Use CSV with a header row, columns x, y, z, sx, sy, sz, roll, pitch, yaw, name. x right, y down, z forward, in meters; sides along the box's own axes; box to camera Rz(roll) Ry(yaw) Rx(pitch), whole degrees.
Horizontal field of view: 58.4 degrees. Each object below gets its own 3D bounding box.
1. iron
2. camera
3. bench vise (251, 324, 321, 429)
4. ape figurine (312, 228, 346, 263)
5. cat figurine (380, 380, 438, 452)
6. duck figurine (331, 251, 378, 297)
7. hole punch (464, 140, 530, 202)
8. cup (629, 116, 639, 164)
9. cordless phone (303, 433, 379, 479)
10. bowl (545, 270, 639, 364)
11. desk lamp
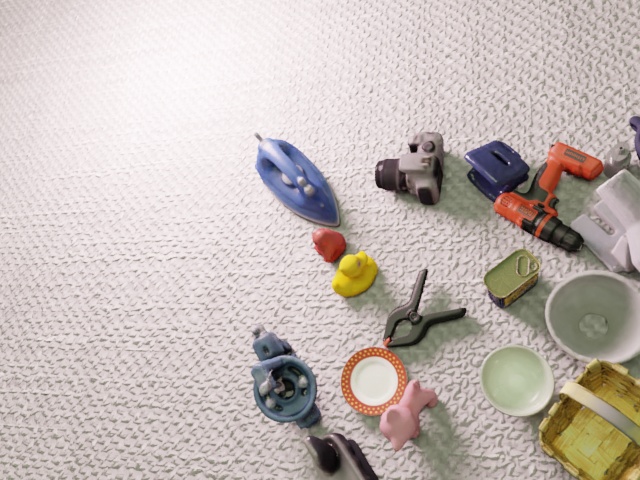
x,y,z,sx,sy,sz,roll,pitch,yaw,name
-0.055,-0.139,1.263,0.118,0.142,0.257,-43,61,-3,iron
0.188,-0.158,1.210,0.136,0.101,0.143,2,68,20,camera
-0.095,0.249,1.060,0.206,0.220,0.121,38,84,29,bench vise
0.011,0.004,1.205,0.076,0.092,0.078,-12,64,14,ape figurine
0.149,0.305,1.009,0.067,0.118,0.128,23,76,27,cat figurine
0.063,0.064,1.164,0.104,0.086,0.077,-40,60,-1,duck figurine
0.356,-0.150,1.154,0.101,0.091,0.108,-39,60,0,hole punch
0.621,-0.174,1.070,0.091,0.095,0.117,-38,60,0,cup
0.027,0.399,0.971,0.094,0.185,0.147,-40,60,-1,cordless phone
0.478,0.141,0.991,0.167,0.075,0.167,-7,65,16,bowl
0.530,-0.017,0.964,0.118,0.214,0.202,-37,60,1,desk lamp
